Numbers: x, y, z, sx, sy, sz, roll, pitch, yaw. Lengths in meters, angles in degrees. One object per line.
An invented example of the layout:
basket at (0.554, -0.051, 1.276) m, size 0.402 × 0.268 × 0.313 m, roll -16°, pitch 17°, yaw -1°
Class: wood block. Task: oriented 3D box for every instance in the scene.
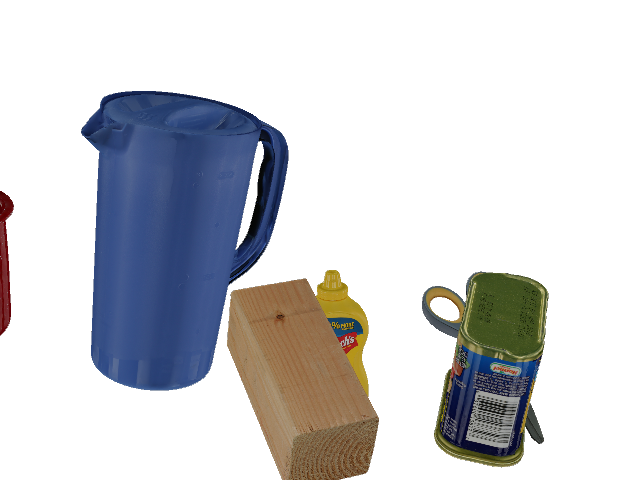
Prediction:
wood block at (-0.023, 0.145, 1.111) m, size 0.090 × 0.090 × 0.206 m, roll -9°, pitch 43°, yaw -19°

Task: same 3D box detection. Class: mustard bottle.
mustard bottle at (0.016, 0.131, 1.427) m, size 0.096 × 0.192 × 0.058 m, roll -2°, pitch 18°, yaw -6°

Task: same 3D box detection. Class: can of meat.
can of meat at (0.111, 0.079, 0.685) m, size 0.057 × 0.084 × 0.102 m, roll 12°, pitch 29°, yaw 8°

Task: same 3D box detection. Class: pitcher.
pitcher at (-0.123, 0.000, 0.919) m, size 0.149 × 0.243 × 0.145 m, roll 12°, pitch 20°, yaw 7°

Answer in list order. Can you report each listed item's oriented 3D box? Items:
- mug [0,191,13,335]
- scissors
mug at (-0.238, 0.022, 0.636) m, size 0.093 × 0.081 × 0.117 m, roll 17°, pitch 27°, yaw 28°
scissors at (0.146, 0.104, 0.995) m, size 0.096 × 0.016 × 0.201 m, roll 2°, pitch 44°, yaw -1°
